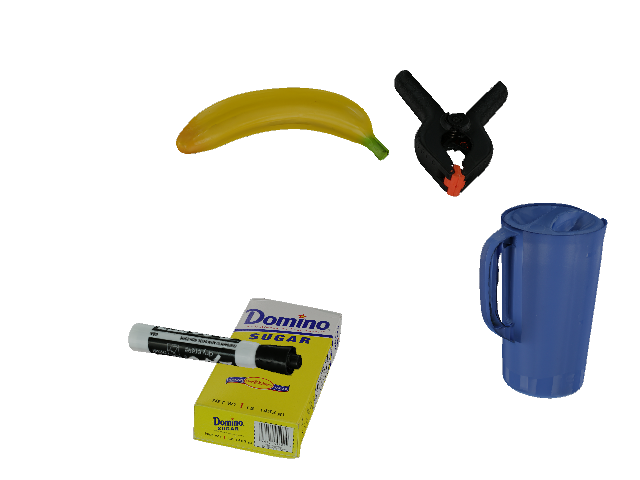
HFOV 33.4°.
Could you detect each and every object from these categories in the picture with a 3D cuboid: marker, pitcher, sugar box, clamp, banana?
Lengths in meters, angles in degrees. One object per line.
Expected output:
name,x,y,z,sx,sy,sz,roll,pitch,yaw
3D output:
marker,-0.069,0.071,0.699,0.121,0.020,0.020,6,2,21
pitcher,0.289,0.081,1.398,0.149,0.243,0.144,5,20,16
sugar box,-0.043,0.118,0.958,0.093,0.048,0.176,10,32,8
clamp,0.126,-0.117,1.091,0.120,0.039,0.171,9,44,8
banana,-0.035,-0.107,0.952,0.197,0.069,0.037,-1,-41,-19
